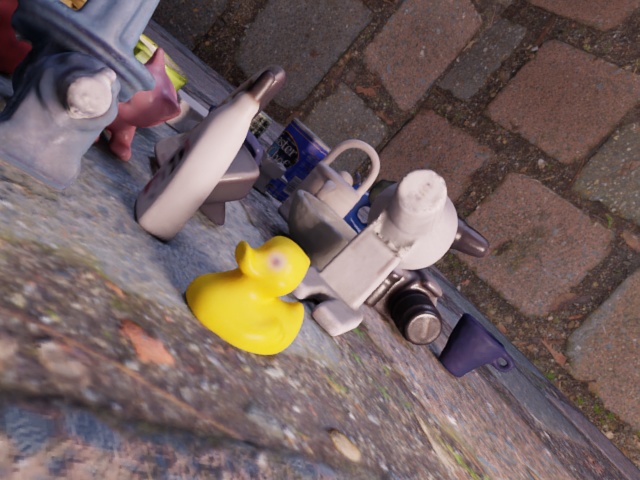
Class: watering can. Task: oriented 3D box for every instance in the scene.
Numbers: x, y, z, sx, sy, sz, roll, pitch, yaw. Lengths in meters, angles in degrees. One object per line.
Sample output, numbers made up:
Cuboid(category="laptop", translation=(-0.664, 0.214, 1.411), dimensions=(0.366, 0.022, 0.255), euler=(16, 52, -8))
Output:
Cuboid(category="watering can", translation=(0.024, -0.097, 1.029), dimensions=(0.101, 0.194, 0.172), euler=(39, 9, -20))

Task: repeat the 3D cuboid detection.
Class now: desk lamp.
Cuboid(category="desk lamp", translation=(0.080, 0.007, 0.717), dimensions=(0.118, 0.213, 0.204), euler=(44, 9, 12))

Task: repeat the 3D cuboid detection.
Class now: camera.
Cuboid(category="camera", translation=(0.142, 0.097, 0.924), dimensions=(0.143, 0.100, 0.136), euler=(39, 10, -20))

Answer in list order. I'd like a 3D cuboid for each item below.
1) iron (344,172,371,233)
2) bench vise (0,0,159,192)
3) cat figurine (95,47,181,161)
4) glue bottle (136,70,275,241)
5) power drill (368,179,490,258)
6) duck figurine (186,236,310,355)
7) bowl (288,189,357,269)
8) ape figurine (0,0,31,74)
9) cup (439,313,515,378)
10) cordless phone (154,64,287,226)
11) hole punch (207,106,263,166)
Cuboid(category="iron", translation=(0.114, -0.010, 1.169), dimensions=(0.258, 0.141, 0.119), euler=(42, 9, -1))
Cuboid(category="bench vise", translation=(-0.156, -0.151, 0.440), dimensions=(0.206, 0.219, 0.122), euler=(48, 11, 35))
Cuboid(category="cat figurine", translation=(-0.195, -0.150, 0.597), dimensions=(0.067, 0.117, 0.127), euler=(34, 12, -42))
Cuboid(category="glue bottle", translation=(-0.098, -0.082, 0.510), dimensions=(0.037, 0.173, 0.078), euler=(36, 10, -32))
Cuboid(category="power drill", translation=(0.153, 0.011, 1.025), dimensions=(0.229, 0.208, 0.076), euler=(44, 9, 13))
Cuboid(category="duck figurine", translation=(-0.043, 0.038, 0.461), dimensions=(0.105, 0.086, 0.077), euler=(34, 12, -41))
Cuboid(category="bowl", translation=(0.008, 0.003, 0.876), dimensions=(0.168, 0.074, 0.167), euler=(41, 9, -8))
Cuboid(category="ape figurine", translation=(-0.295, -0.213, 0.548), dimensions=(0.076, 0.092, 0.078), euler=(46, 10, 26))
Cuboid(category="cup", translation=(0.259, 0.196, 0.972), dimensions=(0.117, 0.095, 0.092), euler=(45, 10, 20))
Cuboid(category="cordless phone", translation=(-0.100, -0.124, 0.660), dimensions=(0.094, 0.185, 0.147), euler=(35, 11, -38))
Cuboid(category="hole punch", translation=(-0.141, -0.143, 0.877), dimensions=(0.109, 0.091, 0.101), euler=(42, 9, -2))
